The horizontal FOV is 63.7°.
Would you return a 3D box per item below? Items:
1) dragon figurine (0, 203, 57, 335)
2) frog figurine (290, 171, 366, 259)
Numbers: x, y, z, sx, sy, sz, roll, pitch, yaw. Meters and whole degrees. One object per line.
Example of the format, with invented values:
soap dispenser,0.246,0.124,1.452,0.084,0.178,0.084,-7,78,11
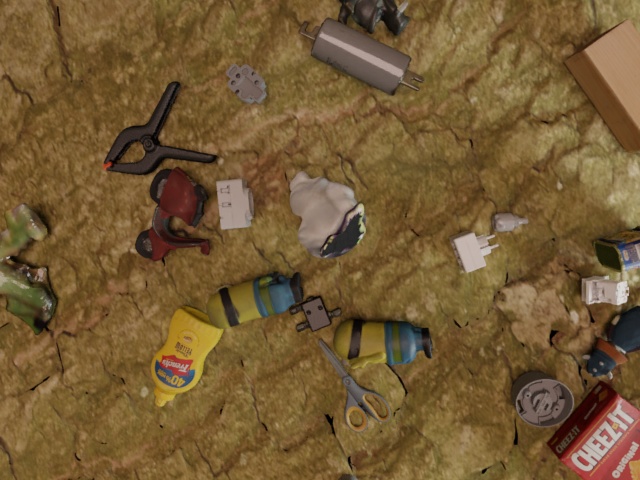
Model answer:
dragon figurine,-0.634,0.115,0.975,0.242,0.123,0.408,18,95,-7
frog figurine,0.003,-0.048,0.949,0.162,0.122,0.136,40,106,35
